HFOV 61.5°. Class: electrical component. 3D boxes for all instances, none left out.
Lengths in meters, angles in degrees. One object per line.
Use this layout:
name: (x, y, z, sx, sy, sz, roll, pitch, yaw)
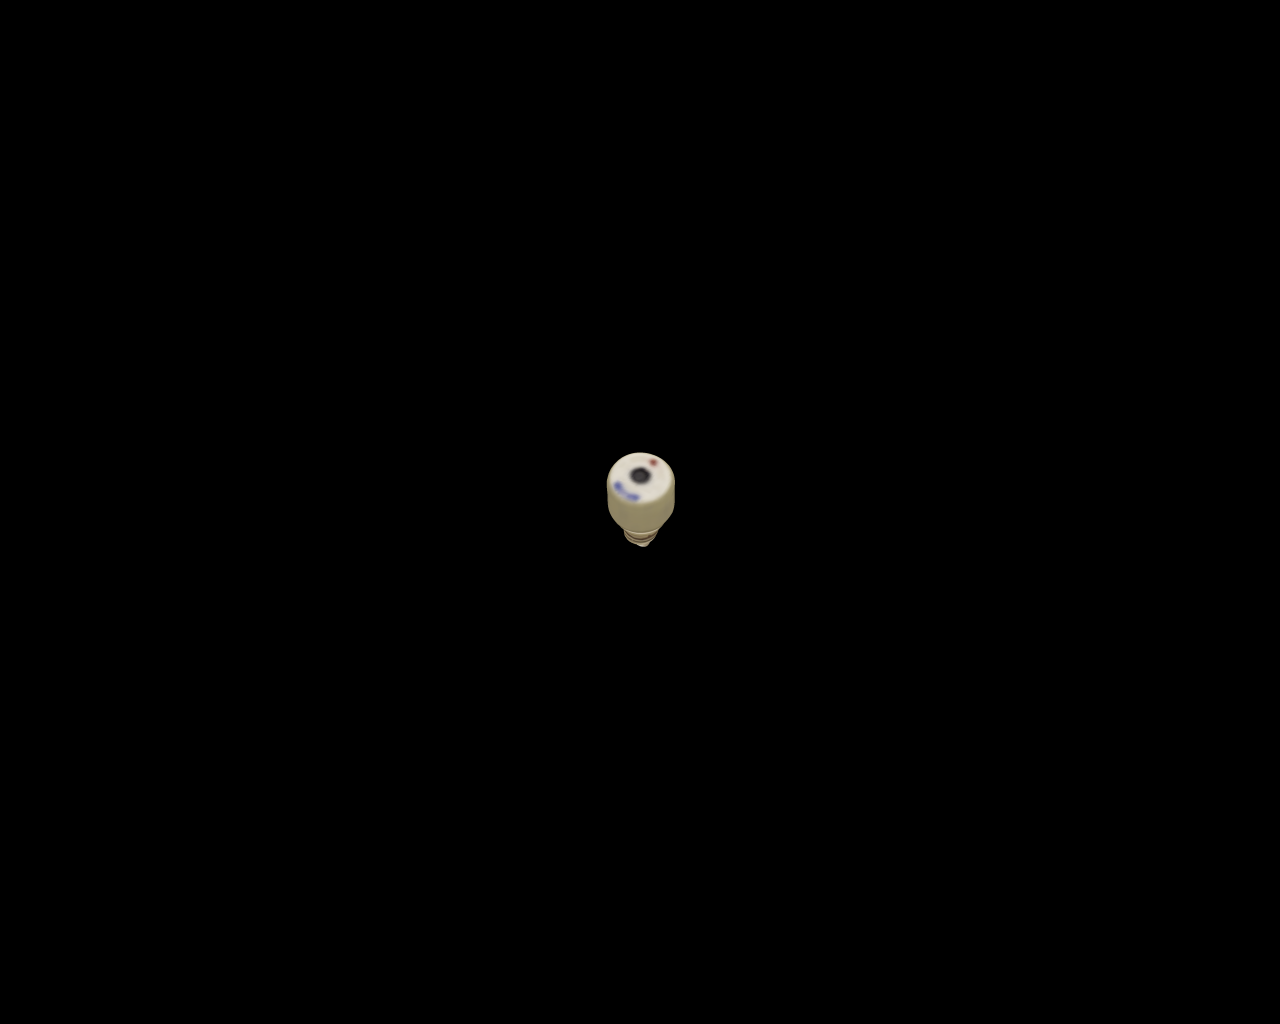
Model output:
electrical component: (0.001, -0.003, 0.650, 0.040, 0.040, 0.078, 0, -34, 0)
